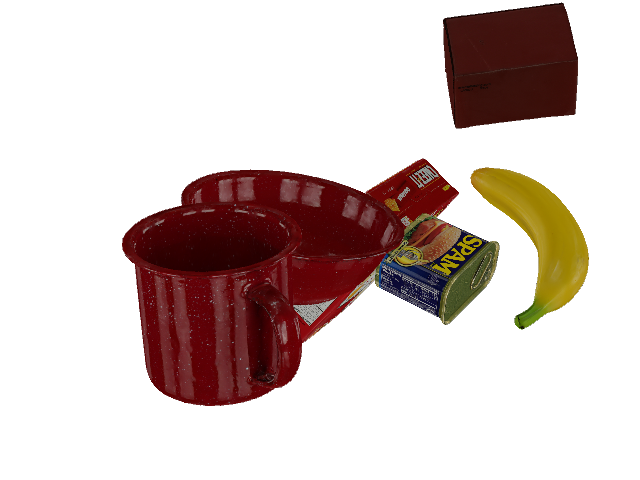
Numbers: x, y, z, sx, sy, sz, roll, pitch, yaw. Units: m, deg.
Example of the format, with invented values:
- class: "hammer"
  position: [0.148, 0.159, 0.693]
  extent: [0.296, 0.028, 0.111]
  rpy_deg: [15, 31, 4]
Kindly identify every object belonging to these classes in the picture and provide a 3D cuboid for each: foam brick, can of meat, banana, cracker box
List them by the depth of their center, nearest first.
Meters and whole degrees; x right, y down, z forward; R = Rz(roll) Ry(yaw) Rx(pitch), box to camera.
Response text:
- class: "foam brick"
  position: [0.119, -0.110, 0.674]
  extent: [0.078, 0.051, 0.053]
  rpy_deg: [-6, -35, 5]
- class: "banana"
  position: [0.169, -0.008, 0.842]
  extent: [0.069, 0.037, 0.198]
  rpy_deg: [-5, 36, 0]
- class: "can of meat"
  position: [0.115, 0.025, 1.059]
  extent: [0.084, 0.057, 0.101]
  rpy_deg: [26, 45, 28]
- class: "cracker box"
  position: [0.048, 0.010, 1.276]
  extent: [0.214, 0.072, 0.164]
  rpy_deg: [-48, -8, 33]

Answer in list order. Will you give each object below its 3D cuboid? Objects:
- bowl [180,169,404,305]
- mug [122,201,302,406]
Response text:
- class: "bowl"
  position: [-0.023, 0.002, 0.771]
  extent: [0.162, 0.055, 0.162]
  rpy_deg: [9, 22, -4]
- class: "mug"
  position: [-0.047, 0.038, 0.560]
  extent: [0.093, 0.081, 0.117]
  rpy_deg: [-20, 30, -35]
